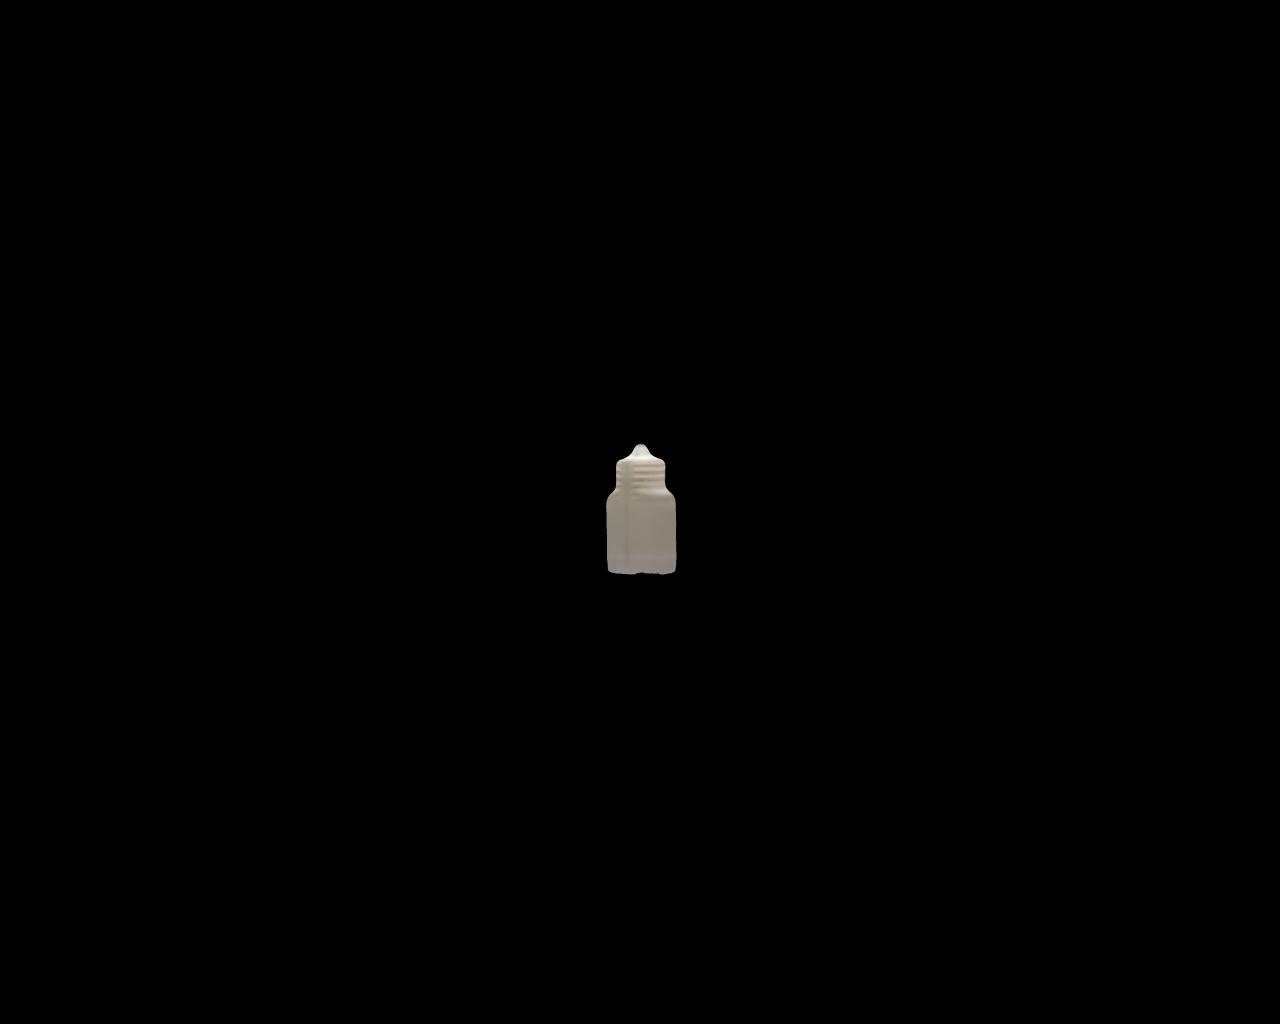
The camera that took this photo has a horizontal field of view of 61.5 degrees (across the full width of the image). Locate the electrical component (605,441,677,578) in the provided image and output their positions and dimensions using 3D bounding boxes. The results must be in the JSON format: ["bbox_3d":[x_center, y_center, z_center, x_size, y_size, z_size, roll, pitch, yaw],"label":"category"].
[{"bbox_3d":[0.001,-0.003,0.650,0.043,0.081,0.043,0,3,0],"label":"electrical component"}]
